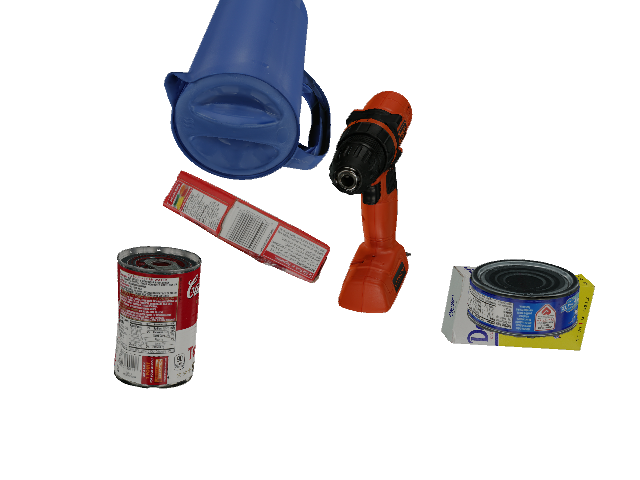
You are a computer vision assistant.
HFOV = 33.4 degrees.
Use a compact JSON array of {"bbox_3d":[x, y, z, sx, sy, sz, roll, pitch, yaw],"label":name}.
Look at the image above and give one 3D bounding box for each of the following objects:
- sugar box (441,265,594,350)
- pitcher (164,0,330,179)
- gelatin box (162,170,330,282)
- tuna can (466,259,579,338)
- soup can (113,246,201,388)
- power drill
[{"bbox_3d":[0.247,0.086,1.339,0.176,0.093,0.048,3,19,-14],"label":"sugar box"},{"bbox_3d":[-0.068,-0.183,1.170,0.145,0.149,0.242,-7,40,13],"label":"pitcher"},{"bbox_3d":[-0.048,-0.008,0.697,0.089,0.030,0.073,28,0,-40],"label":"gelatin box"},{"bbox_3d":[0.158,0.044,0.831,0.086,0.034,0.086,0,19,0],"label":"tuna can"},{"bbox_3d":[-0.135,0.063,0.876,0.068,0.102,0.068,5,15,-1],"label":"soup can"},{"bbox_3d":[0.048,-0.030,0.999,0.057,0.188,0.184,8,28,15],"label":"power drill"}]
